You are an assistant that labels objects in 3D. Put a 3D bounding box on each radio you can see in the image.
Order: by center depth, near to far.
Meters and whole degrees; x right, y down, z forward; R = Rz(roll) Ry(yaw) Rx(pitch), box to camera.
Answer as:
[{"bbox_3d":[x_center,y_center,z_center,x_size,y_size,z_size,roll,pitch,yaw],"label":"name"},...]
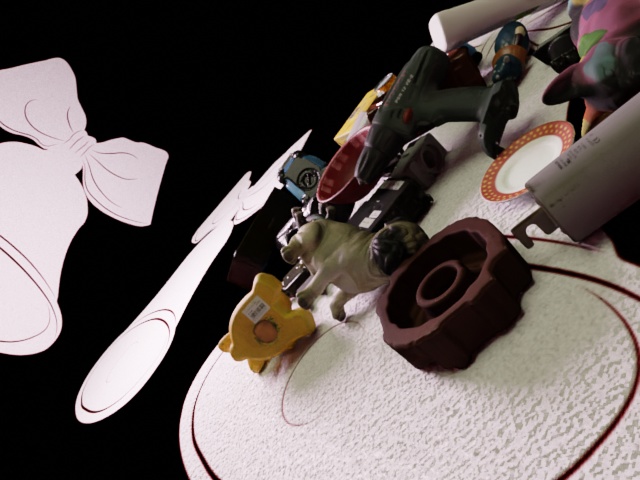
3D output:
[{"bbox_3d":[-0.129,0.001,1.229,0.229,0.073,0.131,-64,1,-40],"label":"radio"}]

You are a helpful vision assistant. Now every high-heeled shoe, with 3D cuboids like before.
[{"bbox_3d":[-0.002,-0.055,1.093,0.248,0.086,0.145,-46,14,16],"label":"high-heeled shoe"}]

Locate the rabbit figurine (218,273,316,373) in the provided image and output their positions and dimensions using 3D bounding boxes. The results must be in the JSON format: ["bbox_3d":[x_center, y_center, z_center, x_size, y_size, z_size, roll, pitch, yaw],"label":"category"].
[{"bbox_3d":[-0.085,0.140,0.885,0.162,0.122,0.173,-57,3,7],"label":"rabbit figurine"}]

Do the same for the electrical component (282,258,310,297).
[{"bbox_3d":[-0.046,0.066,1.002,0.102,0.045,0.078,-45,20,12],"label":"electrical component"}]

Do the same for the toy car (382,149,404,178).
[{"bbox_3d":[0.110,-0.148,1.063,0.089,0.053,0.202,-32,20,-6],"label":"toy car"}]

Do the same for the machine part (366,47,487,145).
[{"bbox_3d":[0.188,-0.255,0.961,0.201,0.087,0.201,-27,15,23],"label":"machine part"}]

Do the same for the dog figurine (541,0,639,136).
[{"bbox_3d":[0.327,-0.219,0.617,0.219,0.108,0.192,-53,19,-3],"label":"dog figurine"}]

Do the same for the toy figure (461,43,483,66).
[{"bbox_3d":[0.267,-0.368,1.102,0.089,0.082,0.180,-42,21,14],"label":"toy figure"}]

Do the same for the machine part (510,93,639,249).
[{"bbox_3d":[0.277,-0.077,0.483,0.243,0.079,0.079,-41,20,23],"label":"machine part"}]

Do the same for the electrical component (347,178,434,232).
[{"bbox_3d":[0.100,-0.031,0.842,0.134,0.058,0.115,-51,16,-4],"label":"electrical component"}]

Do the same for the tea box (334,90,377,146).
[{"bbox_3d":[0.120,-0.295,1.315,0.169,0.068,0.098,-57,20,-20],"label":"tea box"}]

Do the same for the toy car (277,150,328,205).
[{"bbox_3d":[-0.015,-0.128,1.223,0.109,0.162,0.102,-56,-27,0],"label":"toy car"}]

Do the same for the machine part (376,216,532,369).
[{"bbox_3d":[0.139,0.055,0.576,0.179,0.056,0.179,-42,18,17],"label":"machine part"}]

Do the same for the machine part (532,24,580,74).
[{"bbox_3d":[0.355,-0.275,0.776,0.084,0.039,0.139,-28,24,29],"label":"machine part"}]

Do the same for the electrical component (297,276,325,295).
[{"bbox_3d":[-0.015,0.083,0.933,0.063,0.021,0.094,-47,18,9],"label":"electrical component"}]

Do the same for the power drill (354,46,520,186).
[{"bbox_3d":[0.170,-0.168,0.785,0.208,0.086,0.232,18,82,46],"label":"power drill"}]

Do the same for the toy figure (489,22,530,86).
[{"bbox_3d":[0.318,-0.308,0.895,0.058,0.064,0.154,5,51,21],"label":"toy figure"}]

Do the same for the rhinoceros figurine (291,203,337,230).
[{"bbox_3d":[-0.002,-0.003,0.933,0.073,0.112,0.190,-10,18,-7],"label":"rhinoceros figurine"}]

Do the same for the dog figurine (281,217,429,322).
[{"bbox_3d":[0.057,0.003,0.746,0.190,0.121,0.172,-36,60,26],"label":"dog figurine"}]

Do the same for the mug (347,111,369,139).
[{"bbox_3d":[0.105,-0.219,1.197,0.107,0.080,0.110,-60,25,2],"label":"mug"}]
